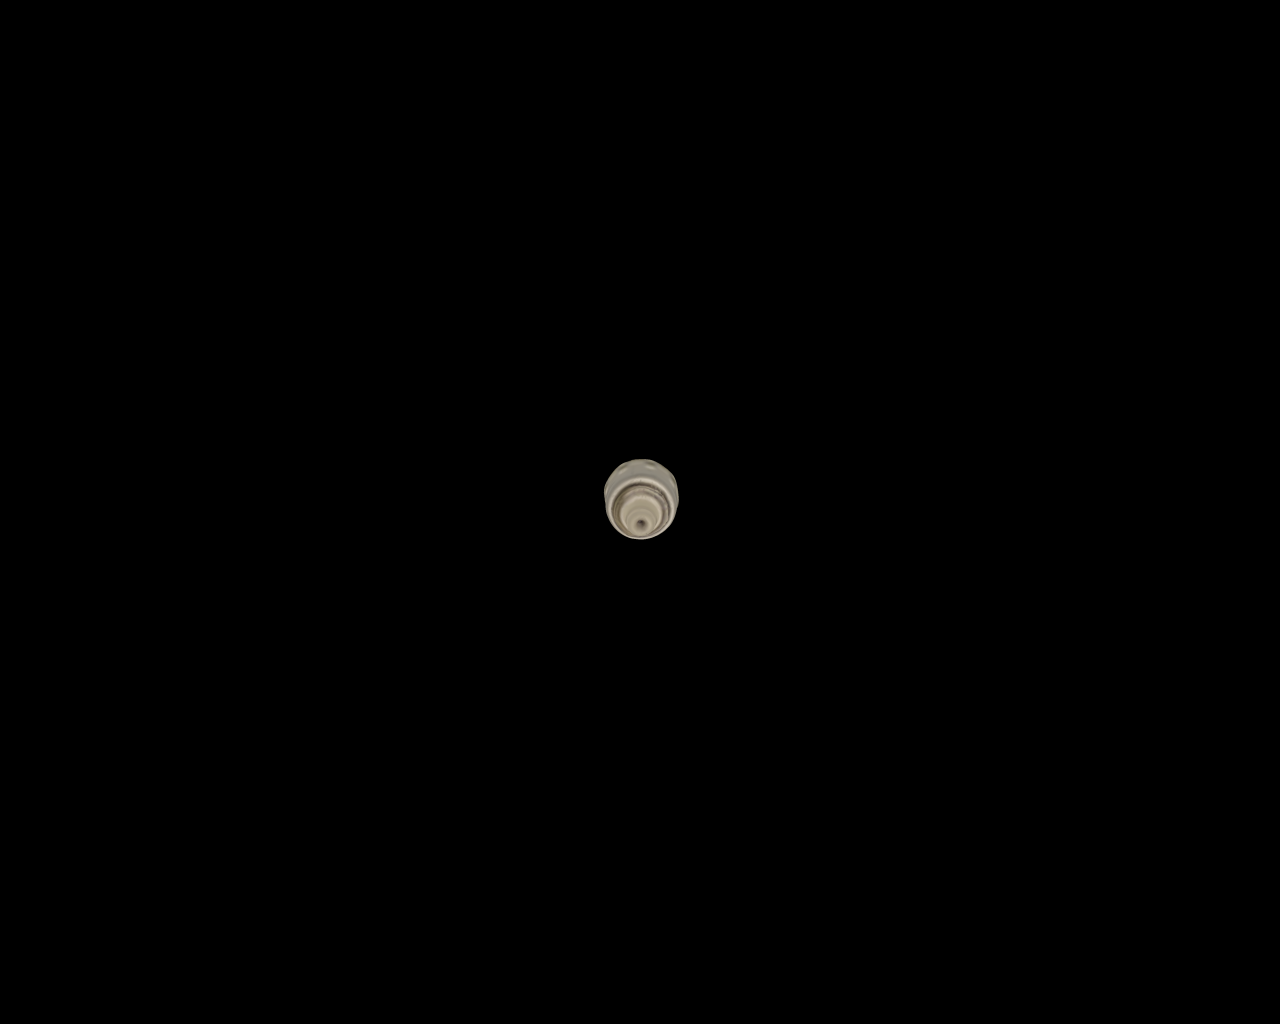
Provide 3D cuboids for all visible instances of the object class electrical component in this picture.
[{"bbox_3d":[0.001,-0.003,0.650,0.048,0.048,0.062,0,21,0],"label":"electrical component"}]
